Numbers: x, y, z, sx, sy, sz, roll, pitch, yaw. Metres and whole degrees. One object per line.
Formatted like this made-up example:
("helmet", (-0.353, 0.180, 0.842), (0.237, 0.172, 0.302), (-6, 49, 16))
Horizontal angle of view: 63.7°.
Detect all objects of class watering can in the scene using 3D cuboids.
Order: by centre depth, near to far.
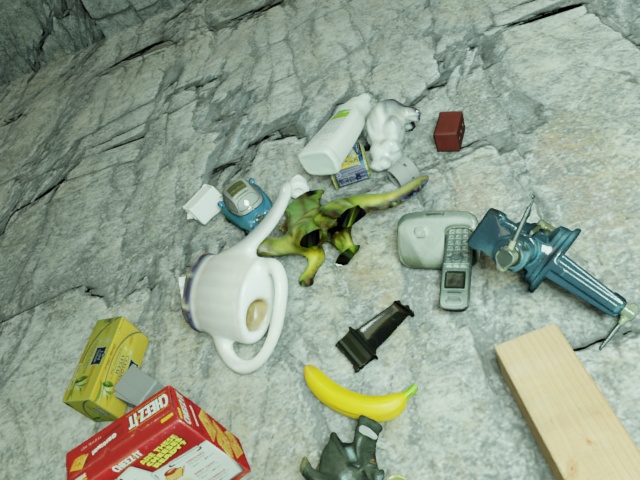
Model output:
("watering can", (-0.146, 0.063, 0.957), (0.224, 0.103, 0.350), (3, 81, 34))

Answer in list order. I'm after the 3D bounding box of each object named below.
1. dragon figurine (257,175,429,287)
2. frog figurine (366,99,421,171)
("dragon figurine", (0.003, -0.054, 1.063), (0.412, 0.120, 0.247), (-31, 35, -8))
("frog figurine", (0.143, -0.228, 1.146), (0.161, 0.122, 0.137), (-53, 15, -13))
